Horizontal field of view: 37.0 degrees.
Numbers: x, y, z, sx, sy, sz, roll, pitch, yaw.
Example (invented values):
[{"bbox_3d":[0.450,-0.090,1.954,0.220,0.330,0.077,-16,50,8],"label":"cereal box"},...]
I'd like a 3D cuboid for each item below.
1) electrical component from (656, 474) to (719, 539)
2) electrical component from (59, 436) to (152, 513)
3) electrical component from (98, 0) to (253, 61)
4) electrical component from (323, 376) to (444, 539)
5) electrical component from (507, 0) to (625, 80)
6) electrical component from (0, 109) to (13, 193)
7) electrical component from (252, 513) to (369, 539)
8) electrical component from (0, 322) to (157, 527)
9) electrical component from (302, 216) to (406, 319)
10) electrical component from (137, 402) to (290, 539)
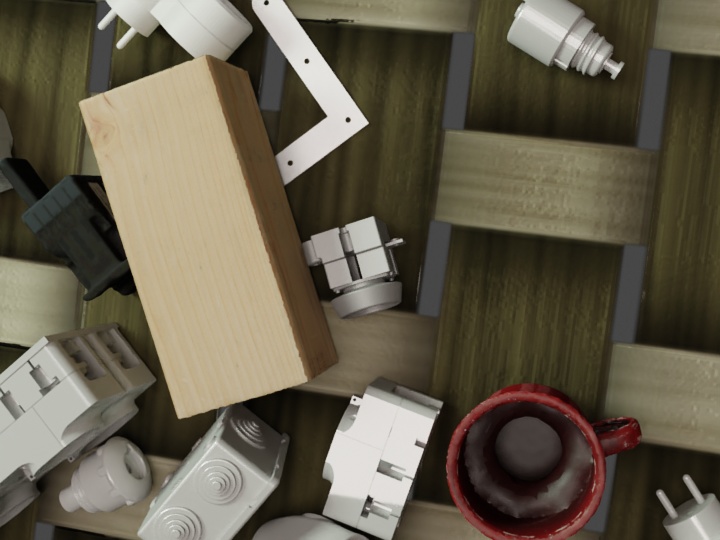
[{"bbox_3d":[0.215,0.165,0.667,0.077,0.044,0.079,-33,86,11],"label":"electrical component"},{"bbox_3d":[-0.179,0.147,0.744,0.062,0.048,0.048,-29,86,18],"label":"electrical component"},{"bbox_3d":[-0.144,-0.182,0.720,0.073,0.052,0.138,-45,84,10],"label":"electrical component"},{"bbox_3d":[0.012,0.120,0.701,0.056,0.050,0.089,20,96,9],"label":"electrical component"},{"bbox_3d":[0.129,-0.145,0.674,0.078,0.040,0.040,34,98,7],"label":"electrical component"},{"bbox_3d":[-0.280,-0.094,0.747,0.050,0.056,0.089,-18,88,11],"label":"electrical component"},{"bbox_3d":[-0.022,0.201,0.708,0.077,0.044,0.079,-3,133,43],"label":"electrical component"},{"bbox_3d":[-0.234,0.120,0.721,0.186,0.105,0.060,-40,85,10],"label":"electrical component"},{"bbox_3d":[0.000,0.000,0.703,0.066,0.048,0.055,-17,81,11],"label":"electrical component"},{"bbox_3d":[-0.094,0.140,0.699,0.048,0.099,0.099,39,99,-6],"label":"electrical component"}]
